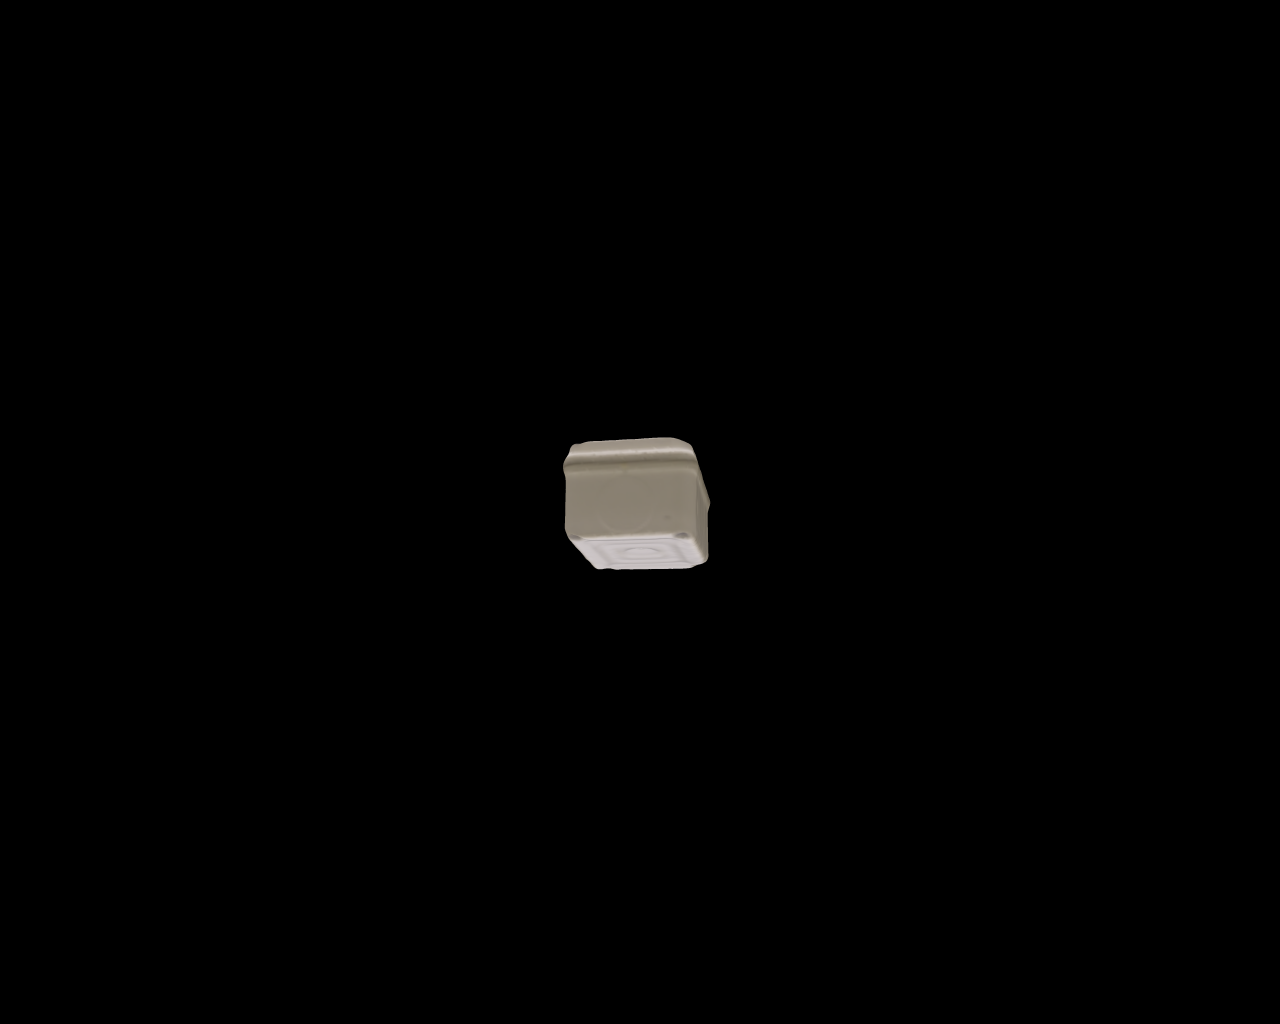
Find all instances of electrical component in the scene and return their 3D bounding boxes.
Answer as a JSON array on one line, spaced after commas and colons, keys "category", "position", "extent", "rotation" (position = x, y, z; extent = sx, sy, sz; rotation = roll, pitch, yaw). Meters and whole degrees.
[{"category": "electrical component", "position": [0.001, -0.003, 0.650], "extent": [0.078, 0.057, 0.113], "rotation": [-2, -13, 7]}]
